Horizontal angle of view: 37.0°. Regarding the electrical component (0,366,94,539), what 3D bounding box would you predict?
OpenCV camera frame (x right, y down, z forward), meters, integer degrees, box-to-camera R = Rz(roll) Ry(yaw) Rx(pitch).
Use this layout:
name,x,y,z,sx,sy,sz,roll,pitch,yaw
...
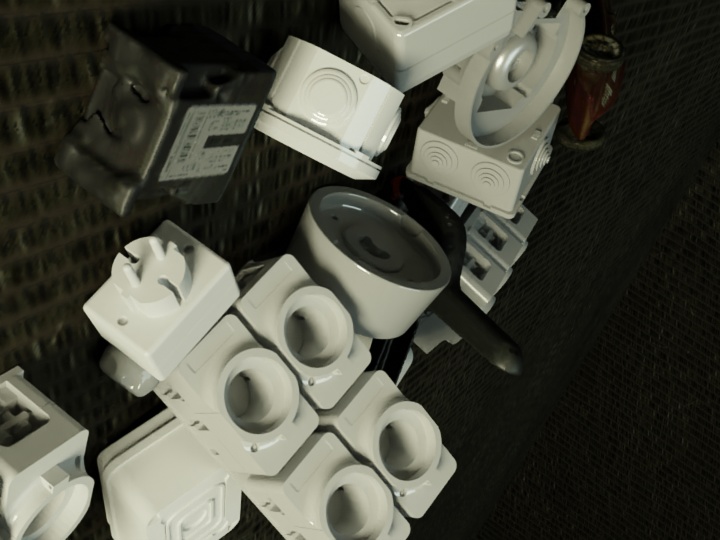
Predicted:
name,x,y,z,sx,sy,sz,roll,pitch,yaw
electrical component,-0.201,0.153,0.541,0.105,0.060,0.186,-35,153,-48

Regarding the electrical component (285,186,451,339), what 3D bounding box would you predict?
name,x,y,z,sx,sy,sz,roll,pitch,yaw
electrical component,0.000,0.000,0.725,0.060,0.108,0.108,-57,164,27

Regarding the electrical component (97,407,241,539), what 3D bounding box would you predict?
name,x,y,z,sx,sy,sz,roll,pitch,yaw
electrical component,-0.126,0.147,0.715,0.078,0.057,0.113,-33,154,-28

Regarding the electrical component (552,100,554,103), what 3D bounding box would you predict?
name,x,y,z,sx,sy,sz,roll,pitch,yaw
electrical component,0.112,-0.128,0.894,0.099,0.064,0.099,-44,172,-8

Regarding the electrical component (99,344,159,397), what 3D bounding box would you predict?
name,x,y,z,sx,sy,sz,roll,pitch,yaw
electrical component,-0.116,0.039,0.603,0.061,0.035,0.035,-53,163,-15

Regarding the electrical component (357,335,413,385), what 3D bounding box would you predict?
name,x,y,z,sx,sy,sz,roll,pitch,yaw
electrical component,0.000,0.100,0.985,0.095,0.054,0.059,-58,162,9

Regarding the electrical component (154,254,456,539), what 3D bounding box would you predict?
name,x,y,z,sx,sy,sz,roll,pitch,yaw
electrical component,-0.031,0.094,0.672,0.105,0.186,0.060,-48,-160,-30

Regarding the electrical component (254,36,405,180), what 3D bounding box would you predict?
name,x,y,z,sx,sy,sz,roll,pitch,yaw
electrical component,-0.018,-0.084,0.567,0.051,0.080,0.080,-63,162,5

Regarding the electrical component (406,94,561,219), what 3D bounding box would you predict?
name,x,y,z,sx,sy,sz,roll,pitch,yaw
electrical component,0.093,-0.097,0.800,0.099,0.100,0.048,-56,163,-38

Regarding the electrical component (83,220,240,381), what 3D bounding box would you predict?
name,x,y,z,sx,sy,sz,roll,pitch,yaw
electrical component,-0.105,0.008,0.554,0.065,0.047,0.076,-50,162,-19

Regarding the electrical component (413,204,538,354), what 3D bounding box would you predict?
name,x,y,z,sx,sy,sz,roll,pitch,yaw
electrical component,0.093,-0.002,0.948,0.089,0.062,0.150,-45,-176,39

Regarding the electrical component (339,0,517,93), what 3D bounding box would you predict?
name,x,y,z,sx,sy,sz,roll,pitch,yaw
electrical component,0.043,-0.150,0.593,0.096,0.061,0.061,-30,156,-14

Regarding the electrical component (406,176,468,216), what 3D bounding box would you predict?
name,x,y,z,sx,sy,sz,roll,pitch,yaw
electrical component,0.064,-0.056,0.883,0.083,0.047,0.076,-59,162,10

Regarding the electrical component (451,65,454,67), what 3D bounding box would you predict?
name,x,y,z,sx,sy,sz,roll,pitch,yaw
electrical component,0.034,-0.144,0.660,0.065,0.044,0.044,-20,141,-54
